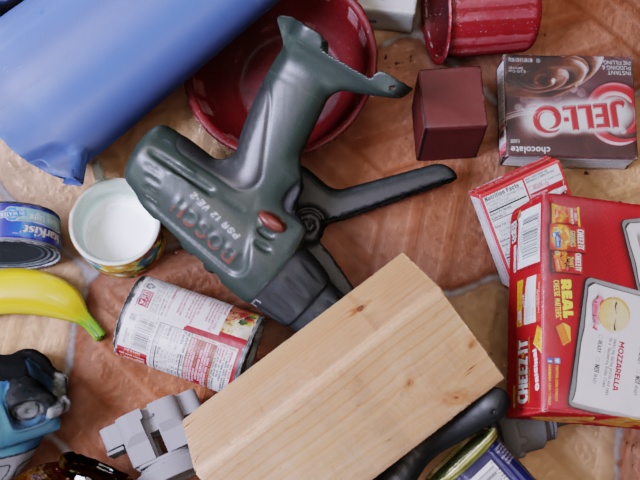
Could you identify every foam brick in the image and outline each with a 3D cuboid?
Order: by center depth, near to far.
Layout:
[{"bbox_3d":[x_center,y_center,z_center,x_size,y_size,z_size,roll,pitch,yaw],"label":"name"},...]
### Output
[{"bbox_3d":[0.105,-0.103,0.874,0.051,0.078,0.053,-3,75,0],"label":"foam brick"}]

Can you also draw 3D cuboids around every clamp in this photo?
[{"bbox_3d":[0.064,0.150,0.811,0.171,0.120,0.039,-41,101,8],"label":"clamp"},{"bbox_3d":[-0.006,0.001,0.867,0.210,0.036,0.164,11,82,5],"label":"clamp"}]

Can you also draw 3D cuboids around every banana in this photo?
[{"bbox_3d":[-0.274,0.060,0.848,0.197,0.037,0.069,-9,75,-3],"label":"banana"}]

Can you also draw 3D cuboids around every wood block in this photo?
[{"bbox_3d":[0.013,0.114,0.764,0.206,0.091,0.090,-37,110,-1],"label":"wood block"}]

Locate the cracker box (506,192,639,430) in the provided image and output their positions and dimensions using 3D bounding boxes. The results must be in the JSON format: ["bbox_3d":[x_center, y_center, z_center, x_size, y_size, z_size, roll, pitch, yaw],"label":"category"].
[{"bbox_3d":[0.251,0.061,0.815,0.213,0.072,0.164,7,75,-14],"label":"cracker box"}]

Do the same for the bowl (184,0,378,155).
[{"bbox_3d":[-0.029,-0.139,0.885,0.162,0.055,0.162,-2,79,10],"label":"bowl"}]

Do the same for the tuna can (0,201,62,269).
[{"bbox_3d":[-0.247,-0.002,0.840,0.086,0.086,0.034,-3,73,-2],"label":"tuna can"}]

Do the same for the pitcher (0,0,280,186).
[{"bbox_3d":[-0.155,-0.171,0.826,0.243,0.145,0.149,-37,112,4],"label":"pitcher"}]

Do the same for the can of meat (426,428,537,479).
[{"bbox_3d":[0.130,0.189,0.786,0.057,0.102,0.084,-41,82,-9],"label":"can of meat"}]

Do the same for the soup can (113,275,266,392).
[{"bbox_3d":[-0.101,0.075,0.830,0.102,0.068,0.068,19,76,4],"label":"soup can"}]

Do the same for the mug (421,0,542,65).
[{"bbox_3d":[0.133,-0.203,0.903,0.081,0.093,0.117,-5,39,-8],"label":"mug"}]

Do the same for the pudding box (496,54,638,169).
[{"bbox_3d":[0.206,-0.107,0.896,0.113,0.039,0.090,0,76,0],"label":"pudding box"}]

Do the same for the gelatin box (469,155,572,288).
[{"bbox_3d":[0.169,-0.014,0.860,0.073,0.030,0.089,-24,102,-7],"label":"gelatin box"}]

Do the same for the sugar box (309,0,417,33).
[{"bbox_3d":[0.046,-0.273,0.935,0.093,0.048,0.176,7,79,4],"label":"sugar box"}]
